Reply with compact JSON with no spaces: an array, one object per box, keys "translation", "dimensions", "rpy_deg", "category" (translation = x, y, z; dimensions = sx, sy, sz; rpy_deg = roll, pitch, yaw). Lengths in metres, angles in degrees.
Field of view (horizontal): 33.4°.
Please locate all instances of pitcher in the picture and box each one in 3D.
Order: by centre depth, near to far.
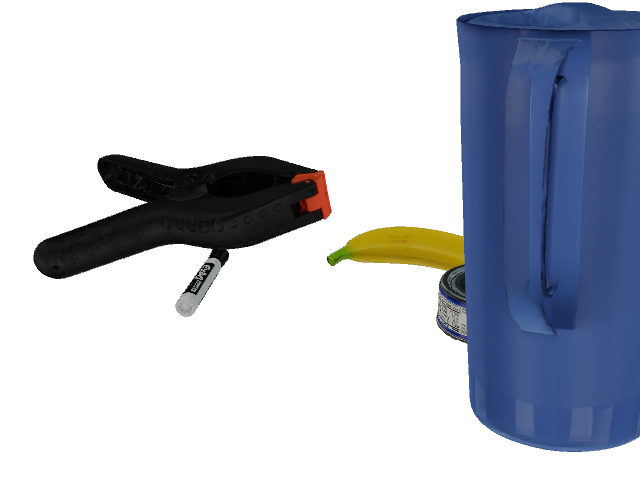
[{"translation":[0.136,-0.007,0.594],"dimensions":[0.149,0.243,0.145],"rpy_deg":[-7,17,-19],"category":"pitcher"}]

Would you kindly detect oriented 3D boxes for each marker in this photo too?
[{"translation":[-0.113,0.037,1.039],"dimensions":[0.020,0.020,0.121],"rpy_deg":[0,25,13],"category":"marker"}]

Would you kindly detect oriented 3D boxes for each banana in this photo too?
[{"translation":[0.110,0.018,1.044],"dimensions":[0.198,0.037,0.069],"rpy_deg":[6,45,14],"category":"banana"}]

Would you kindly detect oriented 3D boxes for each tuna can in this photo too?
[{"translation":[0.129,0.046,0.781],"dimensions":[0.086,0.034,0.086],"rpy_deg":[0,21,0],"category":"tuna can"}]

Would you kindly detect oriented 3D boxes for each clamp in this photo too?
[{"translation":[-0.083,-0.016,0.630],"dimensions":[0.172,0.039,0.120],"rpy_deg":[-1,39,23],"category":"clamp"}]
